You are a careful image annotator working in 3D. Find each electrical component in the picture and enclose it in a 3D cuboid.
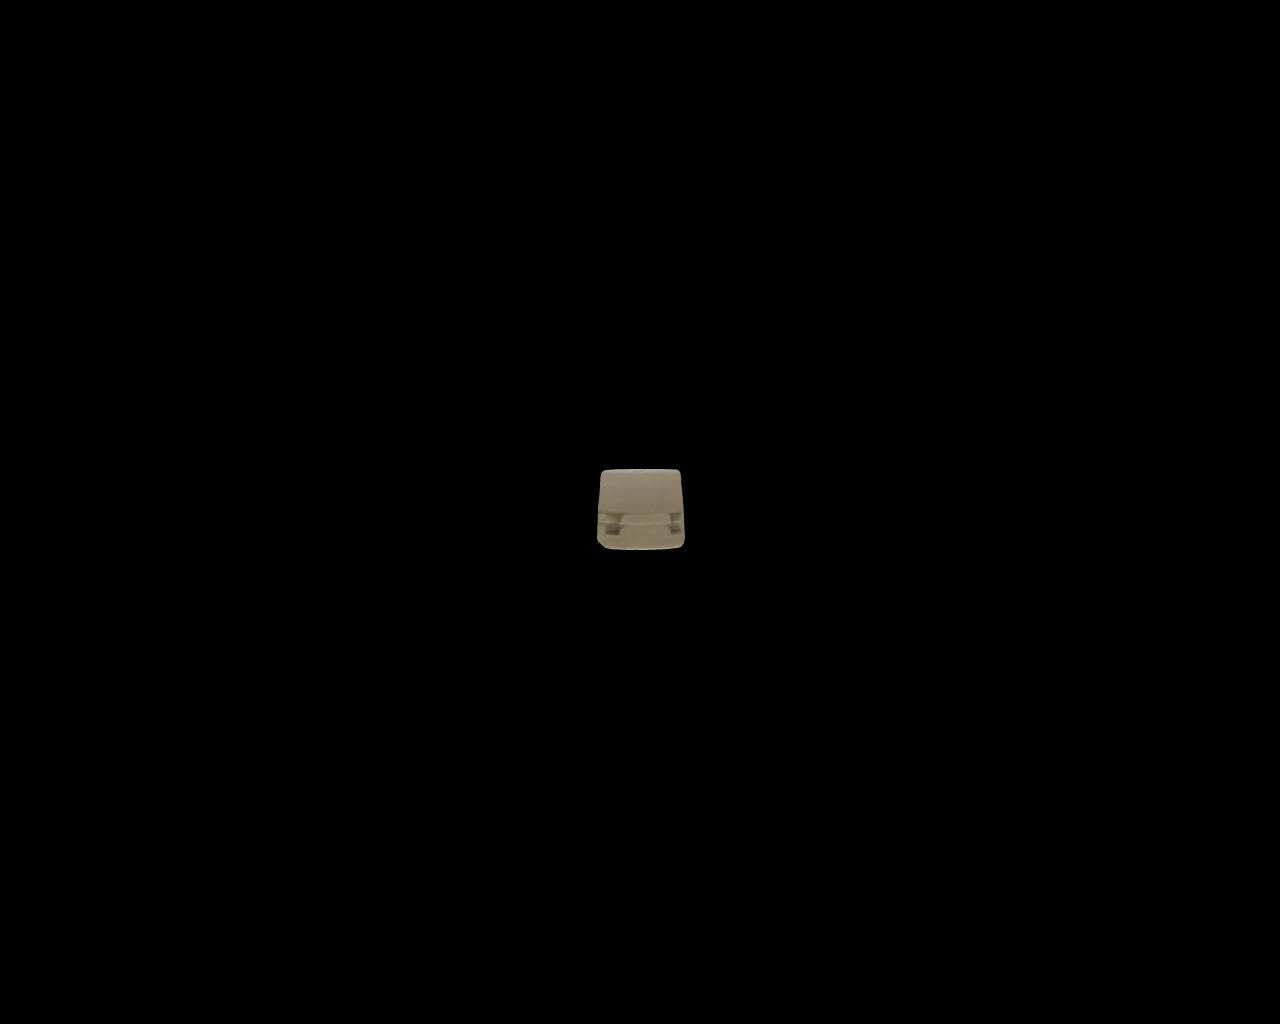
[{"bbox_3d":[0.001,-0.003,0.650,0.055,0.047,0.055,0,4,0],"label":"electrical component"}]
